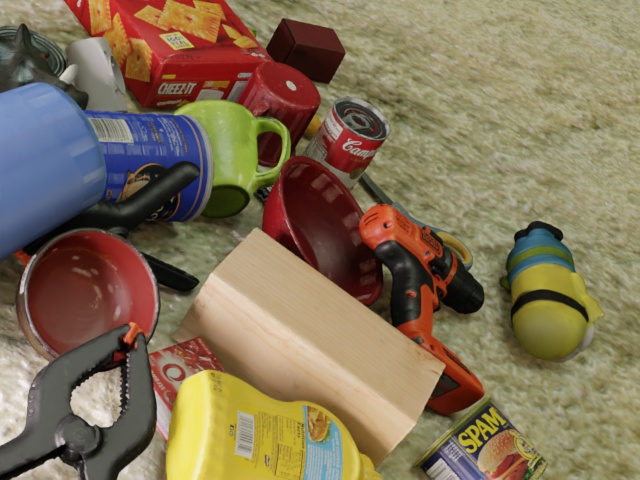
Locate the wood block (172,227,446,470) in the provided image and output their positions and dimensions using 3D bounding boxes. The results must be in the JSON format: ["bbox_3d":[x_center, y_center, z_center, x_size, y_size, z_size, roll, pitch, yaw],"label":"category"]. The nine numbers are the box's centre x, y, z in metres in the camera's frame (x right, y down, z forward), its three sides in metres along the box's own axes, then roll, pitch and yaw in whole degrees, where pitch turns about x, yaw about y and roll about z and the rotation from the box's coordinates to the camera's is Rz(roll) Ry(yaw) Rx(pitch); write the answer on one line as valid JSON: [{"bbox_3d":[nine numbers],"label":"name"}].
[{"bbox_3d":[-0.009,0.096,0.921,0.206,0.090,0.090,36,36,3],"label":"wood block"}]

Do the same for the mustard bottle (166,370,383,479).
[{"bbox_3d":[-0.026,0.171,0.830,0.191,0.058,0.096,23,54,-34],"label":"mustard bottle"}]

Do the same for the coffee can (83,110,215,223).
[{"bbox_3d":[-0.182,-0.066,0.966,0.140,0.103,0.103,-2,49,-39],"label":"coffee can"}]

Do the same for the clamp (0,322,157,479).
[{"bbox_3d":[-0.165,0.152,0.750,0.164,0.036,0.209,34,52,-4],"label":"clamp"}]

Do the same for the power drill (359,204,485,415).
[{"bbox_3d":[0.111,0.074,1.046,0.184,0.057,0.187,36,33,-34],"label":"power drill"}]

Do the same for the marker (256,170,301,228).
[{"bbox_3d":[-0.054,-0.048,1.115,0.121,0.020,0.020,48,38,19],"label":"marker"}]

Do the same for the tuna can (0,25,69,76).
[{"bbox_3d":[-0.297,-0.174,1.063,0.086,0.034,0.086,21,38,-17],"label":"tuna can"}]

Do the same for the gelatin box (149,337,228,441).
[{"bbox_3d":[-0.104,0.127,0.863,0.073,0.030,0.089,-16,58,-46],"label":"gelatin box"}]

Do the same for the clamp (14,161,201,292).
[{"bbox_3d":[-0.174,0.008,0.915,0.171,0.120,0.039,-18,23,-25],"label":"clamp"}]

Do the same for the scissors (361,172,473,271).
[{"bbox_3d":[0.105,-0.026,1.213,0.096,0.016,0.202,0,48,-35],"label":"scissors"}]

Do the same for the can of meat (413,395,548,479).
[{"bbox_3d":[0.145,0.199,0.949,0.084,0.058,0.101,47,38,14],"label":"can of meat"}]

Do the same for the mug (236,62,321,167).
[{"bbox_3d":[-0.057,-0.136,1.162,0.093,0.082,0.117,41,36,10],"label":"mug"}]

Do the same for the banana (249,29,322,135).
[{"bbox_3d":[-0.062,-0.198,1.268,0.069,0.037,0.198,-3,49,-38],"label":"banana"}]

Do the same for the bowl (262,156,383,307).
[{"bbox_3d":[-0.007,0.001,1.035,0.162,0.055,0.162,41,33,-35],"label":"bowl"}]

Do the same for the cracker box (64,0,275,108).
[{"bbox_3d":[-0.174,-0.244,1.206,0.163,0.072,0.214,-9,52,-44],"label":"cracker box"}]

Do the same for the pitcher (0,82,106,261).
[{"bbox_3d":[-0.287,-0.035,0.777,0.145,0.149,0.242,10,33,44],"label":"pitcher"}]

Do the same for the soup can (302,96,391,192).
[{"bbox_3d":[0.022,-0.096,1.157,0.068,0.102,0.068,21,38,-17],"label":"soup can"}]

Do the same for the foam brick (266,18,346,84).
[{"bbox_3d":[-0.017,-0.236,1.334,0.078,0.053,0.051,6,44,-33],"label":"foam brick"}]
